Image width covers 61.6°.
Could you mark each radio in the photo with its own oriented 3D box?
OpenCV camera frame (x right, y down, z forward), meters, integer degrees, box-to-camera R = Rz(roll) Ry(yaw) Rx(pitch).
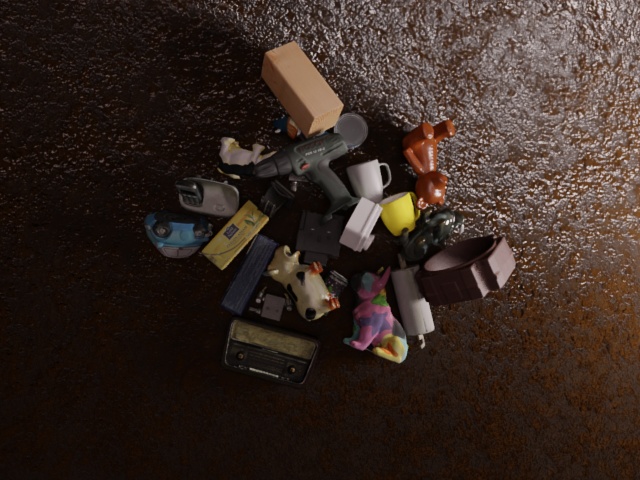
[{"bbox_3d":[-0.125,0.274,1.319,0.230,0.073,0.131,16,87,-3],"label":"radio"}]

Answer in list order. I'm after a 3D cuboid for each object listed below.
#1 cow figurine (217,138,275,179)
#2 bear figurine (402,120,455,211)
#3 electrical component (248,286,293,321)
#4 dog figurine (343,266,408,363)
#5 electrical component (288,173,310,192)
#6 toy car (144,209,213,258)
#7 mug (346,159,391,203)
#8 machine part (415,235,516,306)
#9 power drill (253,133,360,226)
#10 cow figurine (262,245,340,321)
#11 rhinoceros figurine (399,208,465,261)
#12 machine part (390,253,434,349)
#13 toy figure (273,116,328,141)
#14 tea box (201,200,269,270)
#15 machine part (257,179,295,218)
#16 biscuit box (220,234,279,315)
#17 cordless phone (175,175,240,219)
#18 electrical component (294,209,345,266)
[{"bbox_3d":[-0.167,-0.191,1.327,0.167,0.068,0.098,13,93,-1],"label":"cow figurine"},{"bbox_3d":[0.276,-0.182,1.331,0.120,0.132,0.195,-11,82,-34],"label":"bear figurine"},{"bbox_3d":[-0.119,0.160,1.336,0.102,0.045,0.078,22,86,-4],"label":"electrical component"},{"bbox_3d":[0.150,0.174,1.327,0.192,0.108,0.219,19,85,-3],"label":"dog figurine"},{"bbox_3d":[-0.048,-0.167,1.358,0.063,0.021,0.094,5,88,-5],"label":"electrical component"},{"bbox_3d":[-0.344,-0.009,1.302,0.162,0.109,0.102,6,112,-15],"label":"toy car"},{"bbox_3d":[0.127,-0.144,1.349,0.109,0.081,0.107,-17,99,-19],"label":"mug"},{"bbox_3d":[0.343,0.068,1.277,0.201,0.201,0.087,-34,102,-49],"label":"machine part"},{"bbox_3d":[-0.018,-0.139,1.285,0.232,0.086,0.207,-30,83,-8],"label":"power drill"},{"bbox_3d":[-0.051,0.102,1.287,0.127,0.085,0.195,-28,85,8],"label":"cow figurine"},{"bbox_3d":[0.282,-0.016,1.327,0.190,0.073,0.111,-35,132,-20],"label":"rhinoceros figurine"},{"bbox_3d":[0.231,0.149,1.347,0.079,0.079,0.243,-15,90,-4],"label":"machine part"},{"bbox_3d":[-0.042,-0.271,1.343,0.154,0.064,0.057,25,111,-7],"label":"toy figure"},{"bbox_3d":[-0.203,-0.012,1.306,0.068,0.098,0.169,41,85,-4],"label":"tea box"},{"bbox_3d":[-0.107,-0.100,1.303,0.039,0.139,0.084,-39,96,30],"label":"machine part"},{"bbox_3d":[-0.175,0.085,1.325,0.063,0.059,0.202,29,87,-5],"label":"biscuit box"},{"bbox_3d":[-0.263,-0.112,1.261,0.147,0.184,0.088,12,84,-4],"label":"cordless phone"},{"bbox_3d":[-0.003,-0.004,1.342,0.115,0.058,0.134,8,88,-2],"label":"electrical component"}]
